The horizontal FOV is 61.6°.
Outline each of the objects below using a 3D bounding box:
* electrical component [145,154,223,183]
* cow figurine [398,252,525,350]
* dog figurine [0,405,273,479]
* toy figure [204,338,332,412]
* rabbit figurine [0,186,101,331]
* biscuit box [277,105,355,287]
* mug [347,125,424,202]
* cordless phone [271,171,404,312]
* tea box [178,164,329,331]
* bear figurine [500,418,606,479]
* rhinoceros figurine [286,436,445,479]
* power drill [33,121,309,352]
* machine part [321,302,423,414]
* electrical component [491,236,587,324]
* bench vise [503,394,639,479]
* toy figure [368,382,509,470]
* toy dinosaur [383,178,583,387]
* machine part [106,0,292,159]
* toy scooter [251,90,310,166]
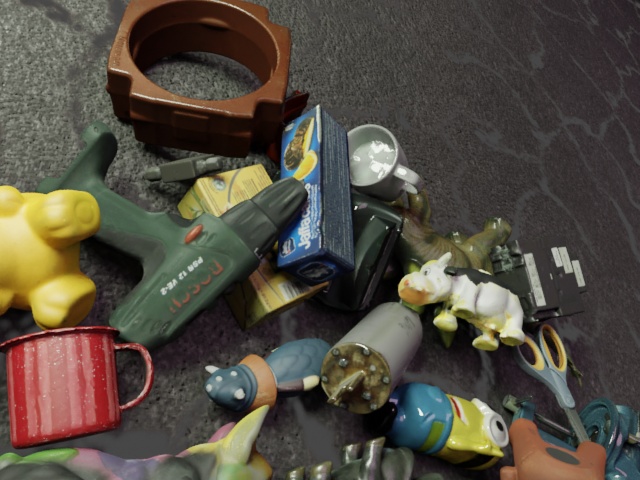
[{"bbox_3d":[-0.146,-0.082,0.607,0.063,0.094,0.021,-44,125,-67],"label":"electrical component"},{"bbox_3d":[0.177,0.064,0.667,0.167,0.068,0.098,29,55,-17],"label":"cow figurine"},{"bbox_3d":[-0.138,0.202,0.440,0.191,0.108,0.219,48,42,1],"label":"dog figurine"},{"bbox_3d":[-0.051,0.144,0.564,0.154,0.064,0.057,-11,91,-40],"label":"toy figure"},{"bbox_3d":[-0.279,0.011,0.412,0.162,0.121,0.173,21,20,9],"label":"rabbit figurine"},{"bbox_3d":[-0.005,-0.052,0.604,0.062,0.059,0.203,36,43,-43],"label":"biscuit box"},{"bbox_3d":[0.085,-0.087,0.689,0.107,0.110,0.080,30,81,-64],"label":"mug"},{"bbox_3d":[-0.001,-0.001,0.679,0.184,0.146,0.088,24,10,17],"label":"cordless phone"},{"bbox_3d":[-0.078,0.005,0.622,0.098,0.068,0.169,-20,75,-41],"label":"tea box"},{"bbox_3d":[0.262,0.334,0.629,0.132,0.120,0.195,-9,110,-69],"label":"bear figurine"},{"bbox_3d":[0.053,0.267,0.559,0.190,0.073,0.112,2,62,-35],"label":"rhinoceros figurine"},{"bbox_3d":[-0.154,-0.024,0.534,0.207,0.086,0.232,38,80,-5],"label":"power drill"},{"bbox_3d":[0.065,0.125,0.607,0.079,0.079,0.243,57,23,6],"label":"machine part"},{"bbox_3d":[0.309,0.055,0.750,0.134,0.058,0.115,-2,78,-32],"label":"electrical component"},{"bbox_3d":[0.361,0.300,0.741,0.241,0.128,0.223,28,57,7],"label":"bench vise"},{"bbox_3d":[0.141,0.221,0.647,0.180,0.089,0.082,17,51,-18],"label":"toy figure"},{"bbox_3d":[0.202,0.054,0.781,0.471,0.105,0.198,27,58,-9],"label":"toy dinosaur"},{"bbox_3d":[-0.140,-0.202,0.653,0.201,0.087,0.201,8,59,-9],"label":"machine part"},{"bbox_3d":[-0.026,-0.145,0.746,0.184,0.075,0.135,35,50,-2],"label":"toy scooter"}]
